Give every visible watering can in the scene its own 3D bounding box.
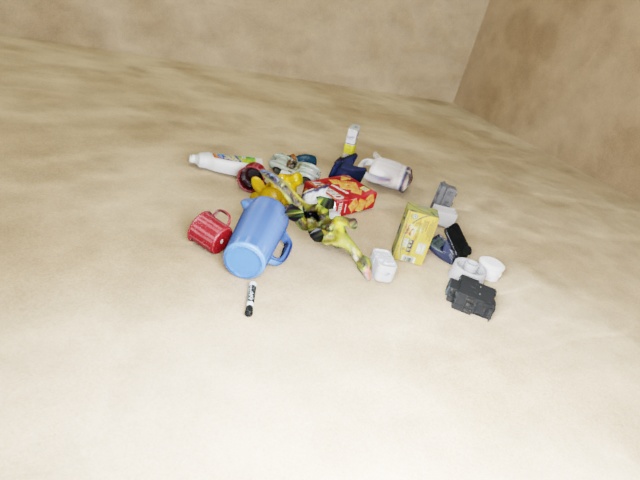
[{"bbox_3d":[0.276,-0.291,2.117,0.225,0.102,0.354,21,28,8],"label":"watering can"}]

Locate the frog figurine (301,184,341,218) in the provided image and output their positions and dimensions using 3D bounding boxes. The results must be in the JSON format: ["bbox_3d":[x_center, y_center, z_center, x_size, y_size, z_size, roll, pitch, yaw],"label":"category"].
[{"bbox_3d":[0.005,-0.082,1.626,0.138,0.121,0.160,-11,72,-60],"label":"frog figurine"}]

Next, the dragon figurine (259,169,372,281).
[{"bbox_3d":[-0.001,-0.040,1.451,0.415,0.123,0.239,43,-8,22],"label":"dragon figurine"}]
